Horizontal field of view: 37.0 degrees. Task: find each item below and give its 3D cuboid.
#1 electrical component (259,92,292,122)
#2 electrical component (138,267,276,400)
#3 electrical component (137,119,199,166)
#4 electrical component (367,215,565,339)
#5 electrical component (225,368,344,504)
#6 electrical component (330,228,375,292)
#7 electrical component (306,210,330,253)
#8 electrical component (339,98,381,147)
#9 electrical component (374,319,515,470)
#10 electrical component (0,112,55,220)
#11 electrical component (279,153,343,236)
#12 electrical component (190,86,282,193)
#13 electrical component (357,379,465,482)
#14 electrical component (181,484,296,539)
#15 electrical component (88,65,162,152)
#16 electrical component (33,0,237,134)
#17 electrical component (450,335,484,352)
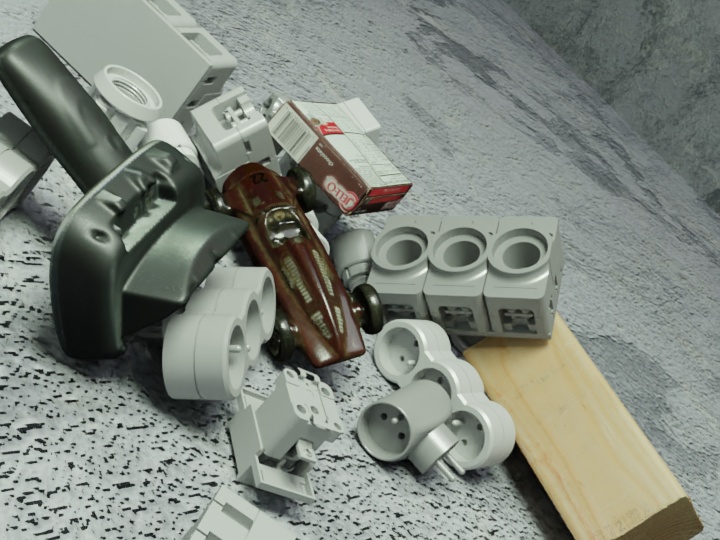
[{"bbox_3d":[-0.072,-0.150,1.100,0.062,0.043,0.043,31,25,-28],"label":"electrical component"},{"bbox_3d":[-0.105,0.038,0.693,0.074,0.052,0.138,0,19,8],"label":"electrical component"},{"bbox_3d":[-0.149,-0.087,0.864,0.040,0.040,0.078,12,37,-50],"label":"electrical component"},{"bbox_3d":[0.089,0.002,0.906,0.061,0.150,0.089,70,29,-45],"label":"electrical component"},{"bbox_3d":[-0.045,0.099,0.662,0.042,0.063,0.081,27,26,-34],"label":"electrical component"},{"bbox_3d":[0.000,0.000,0.946,0.040,0.040,0.078,16,51,-46],"label":"electrical component"},{"bbox_3d":[-0.054,-0.029,0.905,0.045,0.045,0.055,23,28,-37],"label":"electrical component"},{"bbox_3d":[-0.027,-0.121,1.090,0.076,0.083,0.047,-22,58,-22],"label":"electrical component"},{"bbox_3d":[0.076,0.098,0.871,0.074,0.052,0.138,6,41,-55],"label":"electrical component"},{"bbox_3d":[-0.244,-0.063,0.653,0.074,0.052,0.138,37,23,-10],"label":"electrical component"},{"bbox_3d":[-0.045,-0.077,0.987,0.054,0.059,0.095,30,25,-25],"label":"electrical component"},{"bbox_3d":[-0.105,-0.099,0.897,0.050,0.056,0.089,55,-12,30],"label":"electrical component"},{"bbox_3d":[0.046,0.122,0.787,0.079,0.044,0.077,47,23,14],"label":"electrical component"},{"bbox_3d":[-0.069,0.158,0.527,0.056,0.050,0.089,35,23,-2],"label":"electrical component"},{"bbox_3d":[-0.191,-0.121,0.838,0.058,0.057,0.078,28,26,-28],"label":"electrical component"},{"bbox_3d":[-0.191,-0.193,0.927,0.150,0.089,0.062,44,23,6],"label":"electrical component"},{"bbox_3d":[0.084,0.019,1.028,0.138,0.052,0.073,40,22,-2],"label":"electrical component"}]
